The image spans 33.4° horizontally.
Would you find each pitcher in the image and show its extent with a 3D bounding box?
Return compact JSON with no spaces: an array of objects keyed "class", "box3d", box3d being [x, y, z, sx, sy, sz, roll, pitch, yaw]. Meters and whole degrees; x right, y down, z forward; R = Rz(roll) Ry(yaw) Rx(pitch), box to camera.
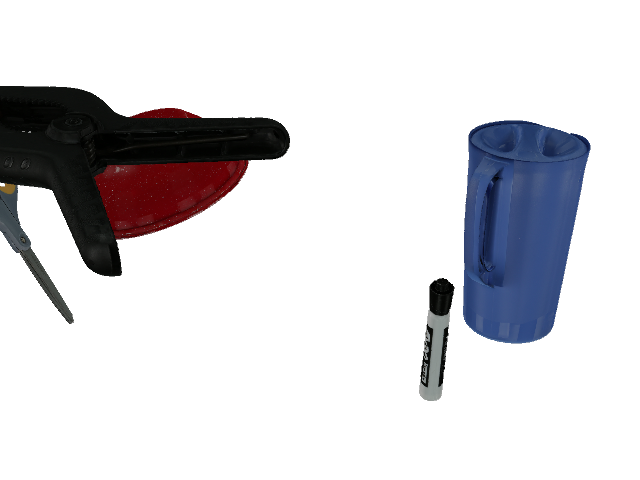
[{"class":"pitcher","box3d":[0.220,-0.005,1.220,0.149,0.243,0.145,-1,25,-6]}]

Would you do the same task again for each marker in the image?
[{"class":"marker","box3d":[0.092,0.079,0.845,0.020,0.121,0.020,1,38,-1]}]

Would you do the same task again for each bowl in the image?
[{"class":"bowl","box3d":[-0.145,-0.066,0.894,0.162,0.055,0.162,-15,29,8]}]

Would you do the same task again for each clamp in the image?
[{"class":"clamp","box3d":[-0.135,-0.058,0.640,0.210,0.036,0.164,25,41,32]}]

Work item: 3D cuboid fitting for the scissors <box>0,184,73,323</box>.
[{"class":"scissors","box3d":[-0.300,-0.015,1.072,0.016,0.201,0.096,-25,28,24]}]
